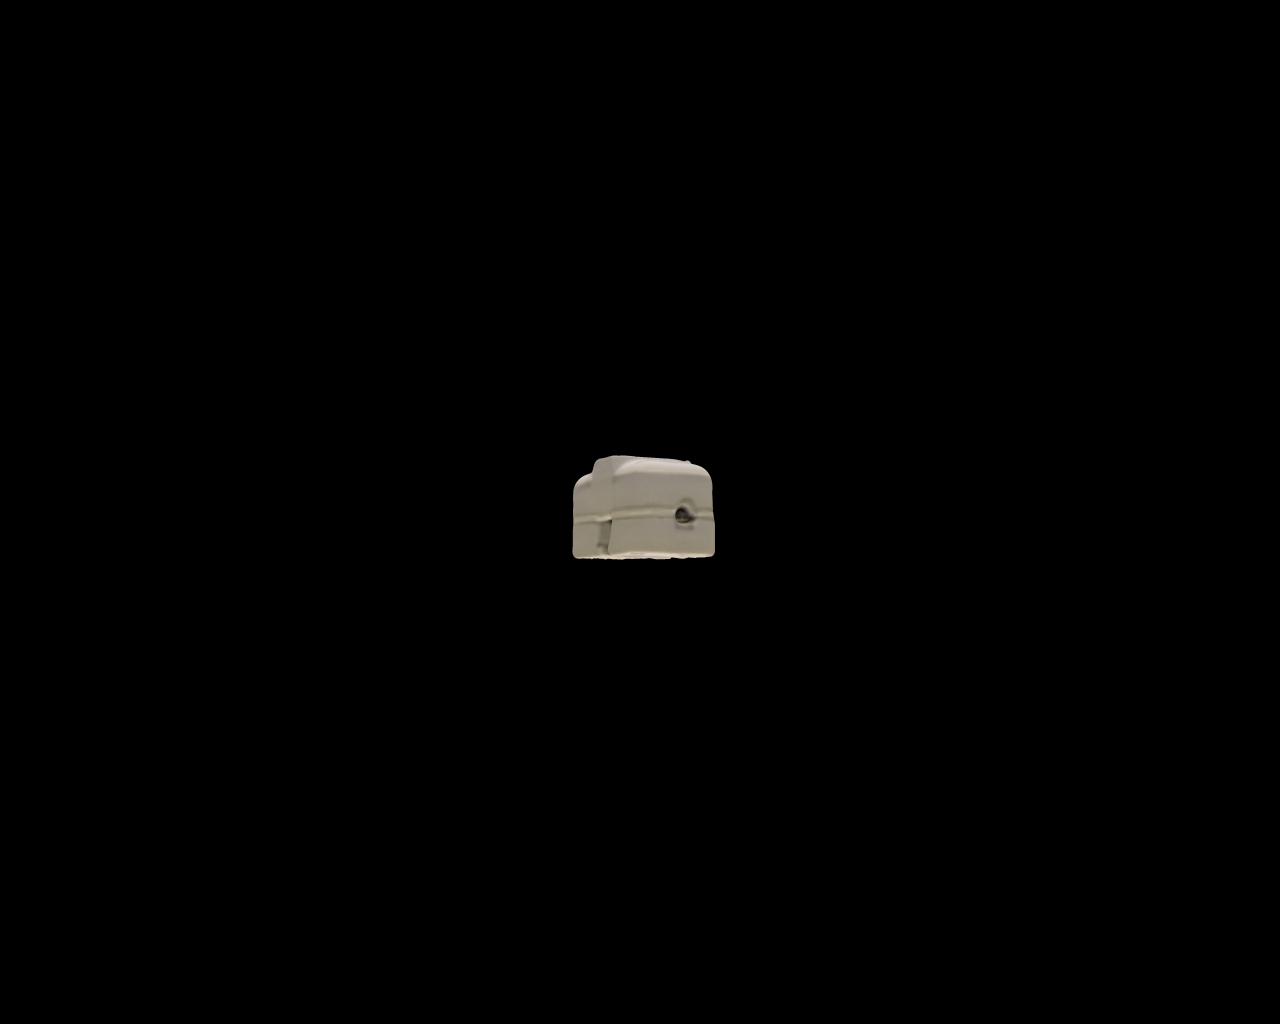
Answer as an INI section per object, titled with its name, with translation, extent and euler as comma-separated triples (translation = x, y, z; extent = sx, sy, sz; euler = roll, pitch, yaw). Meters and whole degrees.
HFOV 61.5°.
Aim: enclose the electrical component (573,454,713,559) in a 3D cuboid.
[electrical component]
translation = 0.001, -0.003, 0.650
extent = 0.054, 0.059, 0.095
euler = 3, -5, -32
